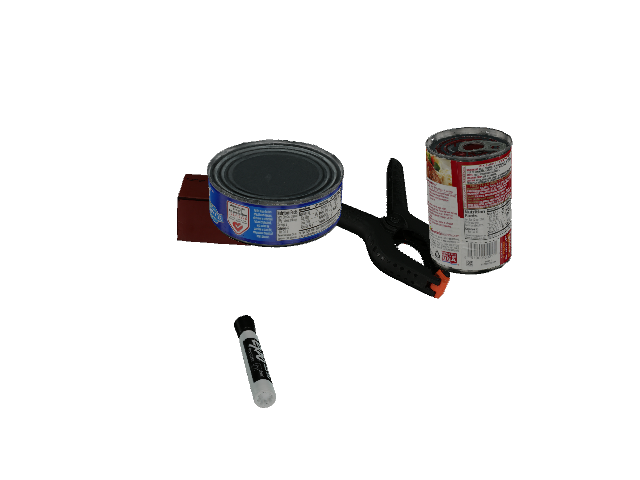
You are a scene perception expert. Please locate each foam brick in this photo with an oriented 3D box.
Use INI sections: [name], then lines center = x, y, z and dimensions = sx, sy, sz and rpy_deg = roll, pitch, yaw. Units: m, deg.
[foam brick]
center = -0.104, -0.032, 1.082
dimensions = 0.078, 0.051, 0.053
rpy_deg = 4, 31, 1

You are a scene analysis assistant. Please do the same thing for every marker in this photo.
[marker]
center = -0.058, 0.101, 0.924
dimensions = 0.020, 0.020, 0.121
rpy_deg = 0, 28, -14

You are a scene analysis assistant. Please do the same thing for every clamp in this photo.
[clamp]
center = 0.071, -0.012, 1.243
dimensions = 0.164, 0.036, 0.210
rpy_deg = -13, 51, -27

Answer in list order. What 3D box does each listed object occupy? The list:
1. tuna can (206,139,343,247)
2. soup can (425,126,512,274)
[tuna can]
center = -0.028, -0.031, 0.675
dimensions = 0.086, 0.034, 0.086
rpy_deg = 1, 31, -1
[soup can]
center = 0.120, -0.032, 0.858
dimensions = 0.068, 0.102, 0.068
rpy_deg = -4, 25, 2
